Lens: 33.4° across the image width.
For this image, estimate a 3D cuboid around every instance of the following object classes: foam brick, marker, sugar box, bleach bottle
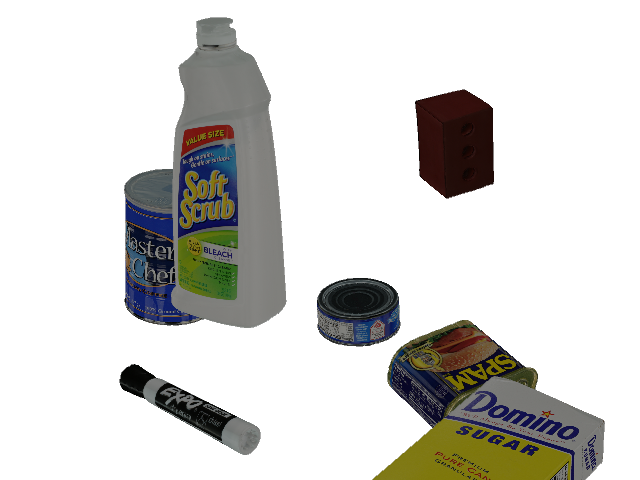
[{"bbox_3d":[0.121,-0.088,0.960,0.053,0.078,0.051,-18,32,-16],"label":"foam brick"},{"bbox_3d":[-0.086,0.104,0.672,0.121,0.020,0.020,18,12,40],"label":"marker"},{"bbox_3d":[0.103,0.161,0.707,0.093,0.048,0.175,21,41,38],"label":"sugar box"},{"bbox_3d":[-0.083,-0.057,0.878,0.103,0.251,0.068,13,29,32],"label":"bleach bottle"}]

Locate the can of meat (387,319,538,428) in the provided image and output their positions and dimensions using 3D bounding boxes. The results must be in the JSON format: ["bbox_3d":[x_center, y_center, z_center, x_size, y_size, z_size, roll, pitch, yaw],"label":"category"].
[{"bbox_3d":[0.121,0.120,0.923,0.101,0.057,0.084,-17,39,-30],"label":"can of meat"}]

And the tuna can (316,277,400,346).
[{"bbox_3d":[0.039,0.072,1.094,0.086,0.034,0.086,-3,27,1],"label":"tuna can"}]

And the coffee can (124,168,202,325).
[{"bbox_3d":[-0.160,0.006,1.156,0.103,0.140,0.103,4,27,-2],"label":"coffee can"}]
